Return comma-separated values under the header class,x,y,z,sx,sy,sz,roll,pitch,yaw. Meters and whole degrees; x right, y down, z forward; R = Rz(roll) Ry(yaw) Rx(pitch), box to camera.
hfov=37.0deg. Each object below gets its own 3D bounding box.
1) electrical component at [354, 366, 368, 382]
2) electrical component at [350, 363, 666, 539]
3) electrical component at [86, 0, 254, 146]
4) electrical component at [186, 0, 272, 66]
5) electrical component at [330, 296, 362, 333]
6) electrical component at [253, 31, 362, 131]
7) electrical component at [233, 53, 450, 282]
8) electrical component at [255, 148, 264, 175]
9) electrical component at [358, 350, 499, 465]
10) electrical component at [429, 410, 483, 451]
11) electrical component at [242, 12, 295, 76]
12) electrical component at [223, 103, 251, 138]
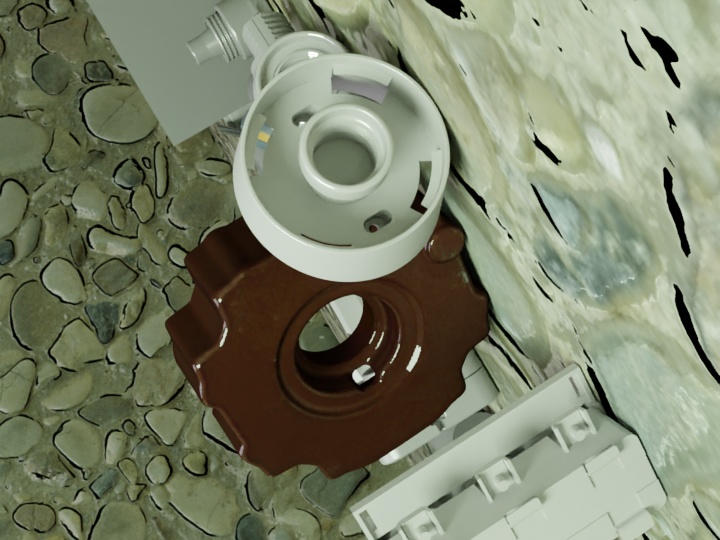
class,x,y,z,sx,sy,sz,roll,pitch,yaw
electrical component,0.032,0.070,0.909,0.047,0.077,0.065,20,126,26
electrical component,0.069,0.110,0.483,0.078,0.121,0.063,61,172,-19
electrical component,-0.145,-0.201,0.819,0.186,0.105,0.060,60,175,-11
electrical component,-0.089,-0.164,0.744,0.043,0.062,0.043,58,175,8
electrical component,0.000,0.000,0.829,0.121,0.063,0.078,62,174,-34
electrical component,-0.026,-0.094,0.584,0.078,0.058,0.057,59,178,13
electrical component,-0.007,-0.046,0.482,0.099,0.099,0.064,58,169,8
electrical component,-0.056,-0.087,0.917,0.059,0.054,0.095,56,174,33
electrical component,0.040,0.085,0.756,0.059,0.095,0.054,59,175,-2
electrical component,0.073,0.120,0.882,0.047,0.055,0.055,56,175,-12
electrical component,-0.042,-0.121,0.646,0.081,0.043,0.043,58,175,15
electrical component,-0.099,-0.150,0.923,0.061,0.061,0.096,56,174,32
